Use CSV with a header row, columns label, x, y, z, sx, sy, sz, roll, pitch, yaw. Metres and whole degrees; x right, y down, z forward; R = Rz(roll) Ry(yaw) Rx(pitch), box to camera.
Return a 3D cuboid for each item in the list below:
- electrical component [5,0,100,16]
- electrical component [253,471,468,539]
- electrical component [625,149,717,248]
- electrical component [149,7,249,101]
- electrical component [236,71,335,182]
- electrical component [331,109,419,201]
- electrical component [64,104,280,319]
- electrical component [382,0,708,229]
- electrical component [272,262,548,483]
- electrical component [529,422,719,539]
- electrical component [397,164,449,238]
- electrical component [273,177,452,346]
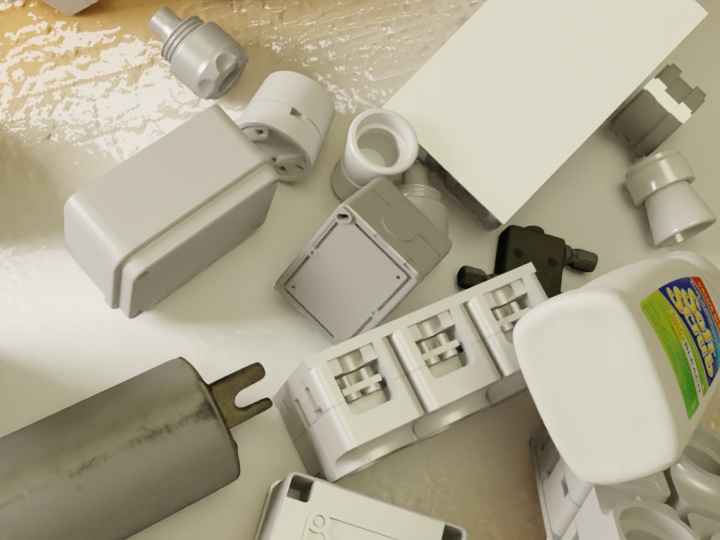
label,x,y,z,sx,sy,sz,roll,pitch,yaw
electrical component,-0.209,-0.188,0.659,0.076,0.083,0.047,-24,75,16
electrical component,-0.009,0.178,0.582,0.109,0.056,0.108,20,66,-8
electrical component,0.213,-0.049,0.741,0.045,0.045,0.055,-17,75,-21
electrical component,-0.106,-0.140,0.683,0.062,0.043,0.043,41,64,4
electrical component,-0.047,-0.091,0.676,0.055,0.055,0.047,27,61,-5
electrical component,0.006,-0.067,0.675,0.044,0.065,0.044,6,69,-15
electrical component,-0.108,-0.032,0.622,0.113,0.078,0.057,-38,81,-25
electrical component,0.116,-0.129,0.702,0.105,0.060,0.186,44,87,3
electrical component,0.037,0.063,0.621,0.150,0.089,0.061,-22,77,-23
electrical component,0.164,0.143,0.586,0.105,0.060,0.186,19,26,-9
electrical component,0.035,-0.036,0.684,0.043,0.043,0.062,8,67,-13
electrical component,0.000,0.000,0.641,0.062,0.096,0.061,44,37,3
